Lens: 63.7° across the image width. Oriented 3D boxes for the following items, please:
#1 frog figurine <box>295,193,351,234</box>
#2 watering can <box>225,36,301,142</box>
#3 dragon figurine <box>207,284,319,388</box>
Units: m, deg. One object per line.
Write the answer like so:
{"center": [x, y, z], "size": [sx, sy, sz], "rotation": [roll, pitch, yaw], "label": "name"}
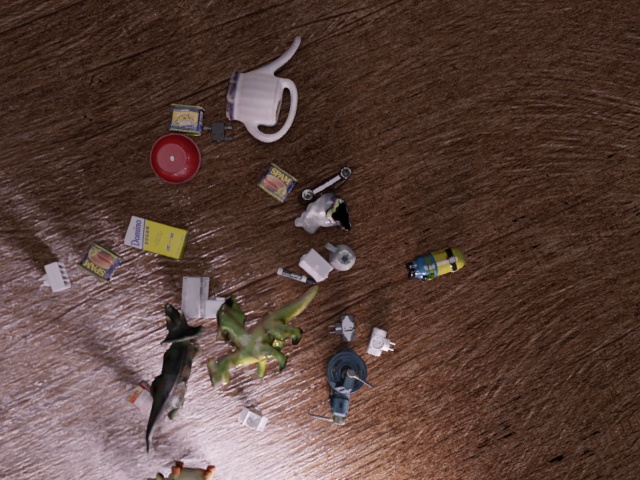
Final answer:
{"center": [0.005, -0.080, 1.585], "size": [0.159, 0.123, 0.137], "rotation": [-1, -5, 40], "label": "frog figurine"}
{"center": [-0.176, -0.480, 1.612], "size": [0.224, 0.349, 0.103], "rotation": [8, -5, -1], "label": "watering can"}
{"center": [-0.187, 0.254, 1.514], "size": [0.241, 0.417, 0.121], "rotation": [35, -23, -16], "label": "dragon figurine"}
